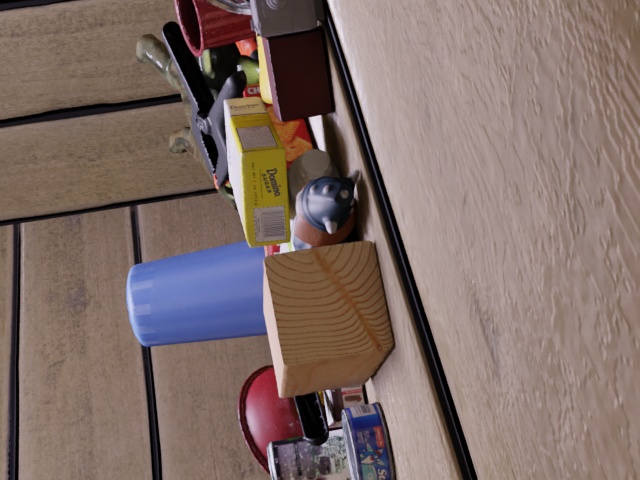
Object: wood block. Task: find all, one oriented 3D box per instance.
[{"bbox_3d":[0.002,0.074,0.924,0.206,0.090,0.091,101,159,-74],"label":"wood block"}]

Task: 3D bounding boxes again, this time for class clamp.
[{"bbox_3d":[-0.020,0.136,1.102,0.171,0.039,0.120,-148,49,-83],"label":"clamp"},{"bbox_3d":[-0.125,-0.148,1.290,0.165,0.036,0.210,36,146,46],"label":"clamp"}]

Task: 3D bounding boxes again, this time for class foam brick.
[{"bbox_3d":[-0.020,-0.151,0.969,0.053,0.051,0.078,-120,20,-72],"label":"foam brick"}]

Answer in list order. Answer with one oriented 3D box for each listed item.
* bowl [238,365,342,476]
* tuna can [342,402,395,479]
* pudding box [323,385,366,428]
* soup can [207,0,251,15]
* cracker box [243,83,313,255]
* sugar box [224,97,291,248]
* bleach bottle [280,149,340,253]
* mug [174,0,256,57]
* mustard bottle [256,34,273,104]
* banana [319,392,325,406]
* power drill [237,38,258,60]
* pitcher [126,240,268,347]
[{"bbox_3d":[-0.014,0.205,1.231,0.055,0.161,0.162,-41,48,37],"label":"bowl"},{"bbox_3d":[0.044,0.194,0.978,0.086,0.033,0.086,171,90,-85],"label":"tuna can"},{"bbox_3d":[0.022,0.150,1.128,0.113,0.039,0.090,96,164,-78],"label":"pudding box"},{"bbox_3d":[-0.077,-0.293,1.102,0.068,0.068,0.102,130,153,-84],"label":"soup can"},{"bbox_3d":[-0.042,-0.071,1.261,0.214,0.072,0.164,-105,9,-56],"label":"cracker box"},{"bbox_3d":[-0.061,-0.069,1.013,0.176,0.048,0.093,-108,14,-65],"label":"sugar box"},{"bbox_3d":[-0.007,0.001,1.057,0.251,0.068,0.102,94,165,-59],"label":"bleach bottle"},{"bbox_3d":[-0.111,-0.270,1.194,0.117,0.081,0.093,93,153,-49],"label":"mug"},{"bbox_3d":[-0.041,-0.231,1.033,0.096,0.058,0.191,-97,-1,-78],"label":"mustard bottle"},{"bbox_3d":[-0.008,0.111,1.240,0.037,0.069,0.198,-38,50,35],"label":"banana"},{"bbox_3d":[-0.078,-0.199,1.529,0.184,0.057,0.188,101,156,-65],"label":"power drill"},{"bbox_3d":[-0.118,0.061,1.373,0.149,0.243,0.145,65,-164,-78],"label":"pitcher"}]
